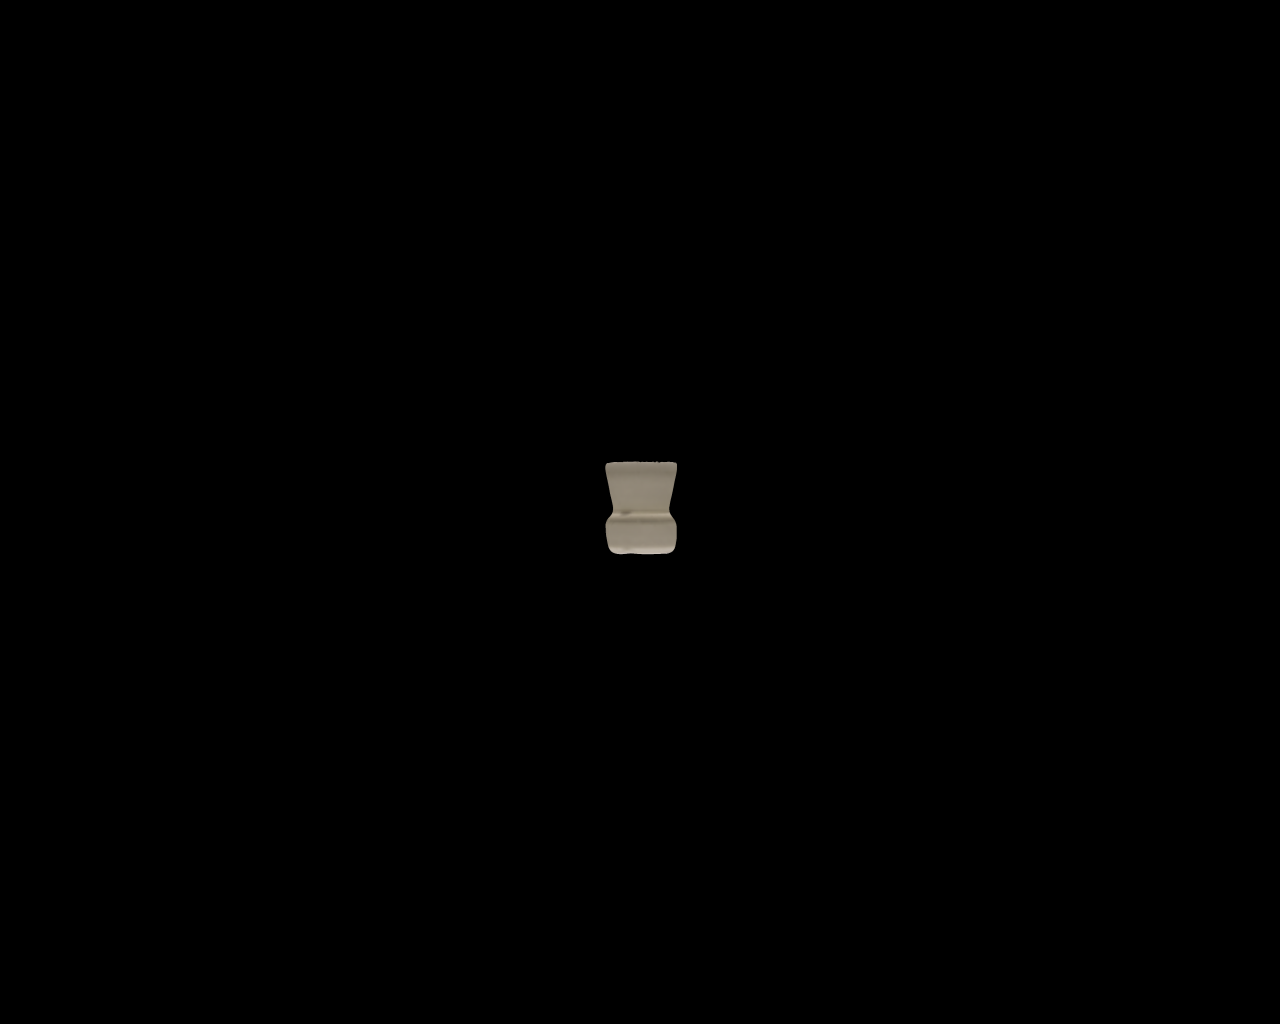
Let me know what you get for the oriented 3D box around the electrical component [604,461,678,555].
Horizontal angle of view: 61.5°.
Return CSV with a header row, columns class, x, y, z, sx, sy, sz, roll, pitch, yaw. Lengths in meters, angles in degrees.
class,x,y,z,sx,sy,sz,roll,pitch,yaw
electrical component,0.001,-0.003,0.650,0.045,0.055,0.045,0,0,0
